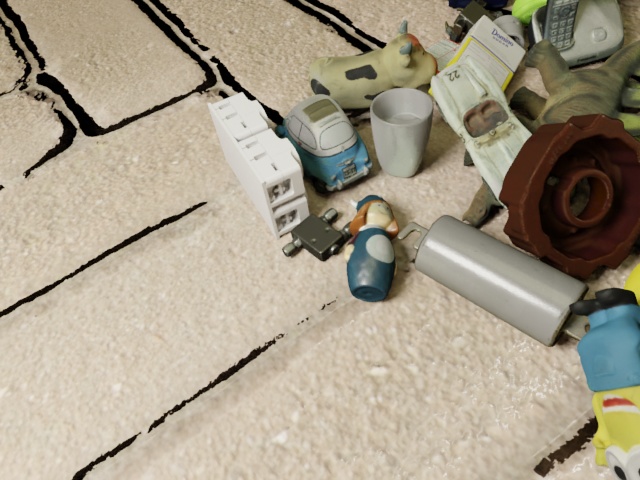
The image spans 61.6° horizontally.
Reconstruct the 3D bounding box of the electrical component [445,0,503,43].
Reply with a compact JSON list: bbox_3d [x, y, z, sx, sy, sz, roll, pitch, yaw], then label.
[{"bbox_3d":[0.268,-0.382,0.946,0.078,0.045,0.102,36,63,-1],"label":"electrical component"}]

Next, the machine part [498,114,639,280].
[{"bbox_3d":[0.284,-0.048,0.591,0.179,0.179,0.056,-23,17,-10],"label":"machine part"}]

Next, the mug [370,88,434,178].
[{"bbox_3d":[0.112,-0.147,0.735,0.081,0.107,0.109,7,48,12],"label":"mug"}]

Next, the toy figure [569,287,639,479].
[{"bbox_3d":[0.285,0.133,0.471,0.089,0.082,0.180,-8,71,2],"label":"toy figure"}]

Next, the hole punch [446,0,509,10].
[{"bbox_3d":[0.288,-0.466,0.960,0.142,0.115,0.092,1,44,7],"label":"hole punch"}]

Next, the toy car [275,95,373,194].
[{"bbox_3d":[0.000,-0.146,0.755,0.109,0.102,0.162,-28,51,-13],"label":"toy car"}]

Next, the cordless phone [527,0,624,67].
[{"bbox_3d":[0.399,-0.364,0.819,0.147,0.184,0.089,-15,46,-3],"label":"cordless phone"}]

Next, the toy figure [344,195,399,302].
[{"bbox_3d":[0.066,0.001,0.655,0.058,0.064,0.154,-20,46,34],"label":"toy figure"}]

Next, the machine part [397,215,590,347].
[{"bbox_3d":[0.194,0.041,0.590,0.243,0.079,0.079,32,62,30],"label":"machine part"}]

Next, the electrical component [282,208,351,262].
[{"bbox_3d":[-0.001,-0.002,0.689,0.094,0.021,0.063,-38,56,-22],"label":"electrical component"}]

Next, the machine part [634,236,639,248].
[{"bbox_3d":[0.414,0.010,0.608,0.139,0.039,0.084,28,65,25],"label":"machine part"}]

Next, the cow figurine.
[{"bbox_3d":[0.079,-0.252,0.812,0.195,0.127,0.085,-4,54,8],"label":"cow figurine"}]

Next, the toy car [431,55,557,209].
[{"bbox_3d":[0.206,-0.129,0.648,0.073,0.056,0.202,-29,73,9],"label":"toy car"}]

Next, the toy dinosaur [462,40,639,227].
[{"bbox_3d":[0.354,-0.175,0.730,0.199,0.105,0.471,36,73,23],"label":"toy dinosaur"}]
